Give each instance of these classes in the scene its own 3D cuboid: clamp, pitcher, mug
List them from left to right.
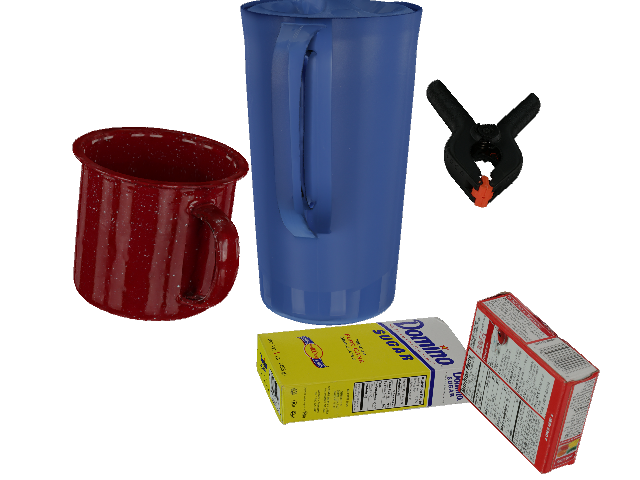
[{"bbox_3d":[-0.082,-0.004,0.571,0.093,0.081,0.117,-11,30,-43],"label":"mug"},{"bbox_3d":[0.003,-0.060,0.808,0.149,0.243,0.145,-10,21,-28],"label":"pitcher"},{"bbox_3d":[0.157,-0.106,1.091,0.120,0.039,0.171,10,44,11],"label":"clamp"}]

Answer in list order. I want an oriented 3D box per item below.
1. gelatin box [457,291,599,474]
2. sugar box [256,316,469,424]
[{"bbox_3d":[0.126,0.086,0.655,0.030,0.073,0.089,-13,36,-27],"label":"gelatin box"},{"bbox_3d":[0.039,0.111,0.939,0.176,0.048,0.093,-7,27,-14],"label":"sugar box"}]
